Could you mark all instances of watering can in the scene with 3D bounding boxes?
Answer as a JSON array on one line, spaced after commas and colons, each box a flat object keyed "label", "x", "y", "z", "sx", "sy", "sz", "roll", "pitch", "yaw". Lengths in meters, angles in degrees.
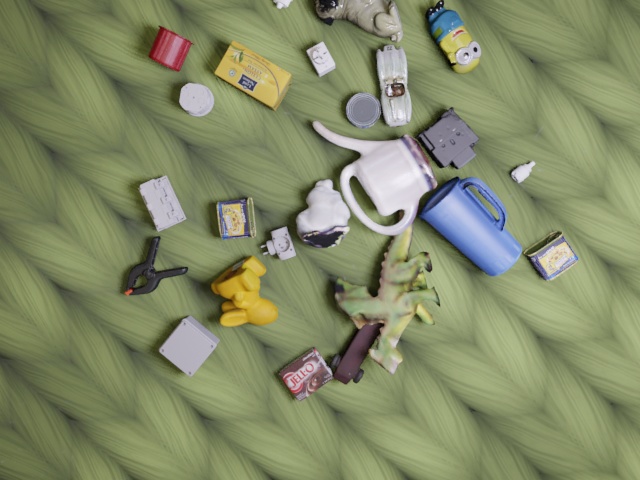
[{"label": "watering can", "x": 0.143, "y": -0.186, "z": 1.264, "sx": 0.224, "sy": 0.104, "sz": 0.349, "roll": -29, "pitch": 86, "yaw": 2}]

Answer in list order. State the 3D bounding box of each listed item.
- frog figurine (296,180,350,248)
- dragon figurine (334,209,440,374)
[{"label": "frog figurine", "x": 0.004, "y": -0.065, "z": 1.288, "sx": 0.137, "sy": 0.120, "sz": 0.163, "roll": -19, "pitch": 56, "yaw": 11}, {"label": "dragon figurine", "x": 0.153, "y": 0.114, "z": 1.265, "sx": 0.243, "sy": 0.121, "sz": 0.415, "roll": -12, "pitch": 75, "yaw": 0}]
